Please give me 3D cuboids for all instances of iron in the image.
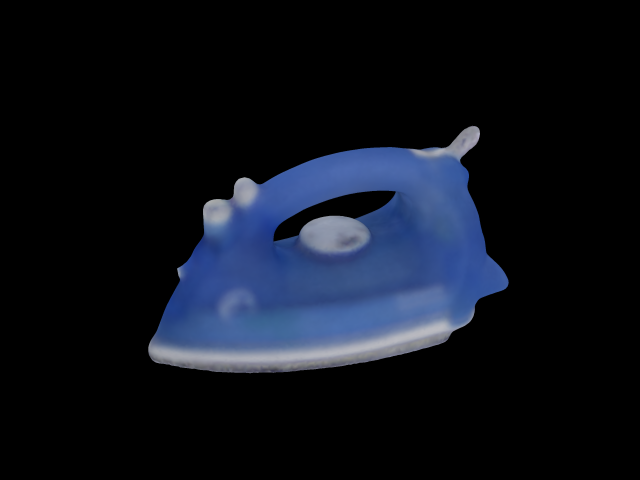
[{"bbox_3d":[0.004,0.001,0.400,0.259,0.141,0.118,-11,32,-18],"label":"iron"}]
